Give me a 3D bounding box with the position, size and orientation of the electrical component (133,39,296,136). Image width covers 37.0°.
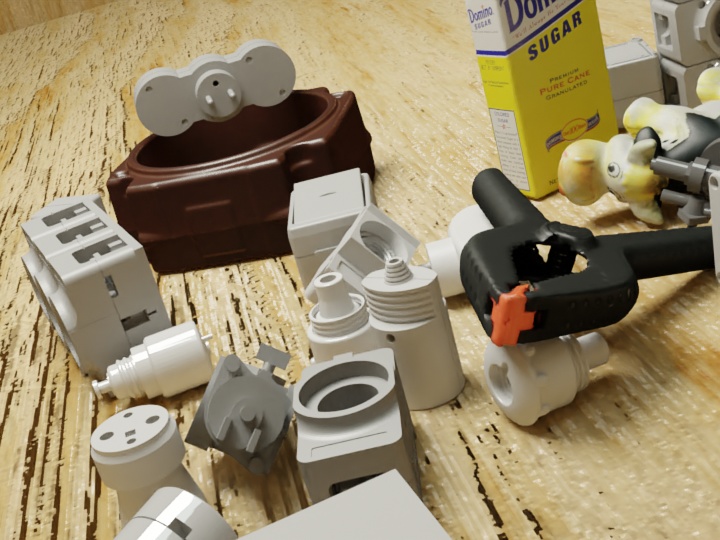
[{"bbox_3d":[-0.120,-0.150,0.904,0.138,0.052,0.073,-18,24,-8],"label":"electrical component"}]

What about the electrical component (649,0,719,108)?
[{"bbox_3d":[0.286,-0.200,0.853,0.089,0.150,0.061,-16,22,-2],"label":"electrical component"}]

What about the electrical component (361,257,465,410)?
[{"bbox_3d":[0.028,0.031,0.589,0.043,0.081,0.043,-13,24,6],"label":"electrical component"}]

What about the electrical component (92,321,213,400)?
[{"bbox_3d":[-0.127,0.061,0.669,0.078,0.040,0.040,-20,24,-10],"label":"electrical component"}]

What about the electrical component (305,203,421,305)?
[{"bbox_3d":[0.000,0.000,0.692,0.063,0.042,0.081,-49,6,34],"label":"electrical component"}]

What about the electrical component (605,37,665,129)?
[{"bbox_3d":[0.202,-0.150,0.905,0.096,0.061,0.061,-13,24,6],"label":"electrical component"}]

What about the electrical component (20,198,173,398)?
[{"bbox_3d":[-0.184,0.016,0.741,0.062,0.089,0.150,-25,25,-19],"label":"electrical component"}]

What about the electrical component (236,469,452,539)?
[{"bbox_3d":[-0.044,0.156,0.382,0.186,0.060,0.105,-21,24,-13],"label":"electrical component"}]

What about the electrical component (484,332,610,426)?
[{"bbox_3d":[0.098,0.049,0.553,0.062,0.048,0.048,-17,23,-21],"label":"electrical component"}]

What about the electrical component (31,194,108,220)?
[{"bbox_3d":[-0.240,-0.016,0.875,0.047,0.065,0.076,-3,26,26],"label":"electrical component"}]

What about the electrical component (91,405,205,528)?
[{"bbox_3d":[-0.108,0.103,0.546,0.045,0.055,0.045,-13,24,6],"label":"electrical component"}]

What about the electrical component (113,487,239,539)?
[{"bbox_3d":[-0.085,0.132,0.471,0.055,0.055,0.047,4,34,38],"label":"electrical component"}]

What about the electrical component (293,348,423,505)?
[{"bbox_3d":[-0.001,0.080,0.529,0.050,0.055,0.089,-14,24,5],"label":"electrical component"}]

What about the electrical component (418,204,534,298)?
[{"bbox_3d":[0.066,-0.004,0.690,0.079,0.043,0.077,-15,24,2],"label":"electrical component"}]

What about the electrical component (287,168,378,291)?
[{"bbox_3d":[-0.016,-0.028,0.770,0.062,0.061,0.096,-14,24,5],"label":"electrical component"}]

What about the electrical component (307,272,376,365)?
[{"bbox_3d":[-0.011,0.032,0.633,0.048,0.062,0.048,-13,24,6],"label":"electrical component"}]

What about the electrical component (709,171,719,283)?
[{"bbox_3d":[0.241,-0.015,0.564,0.057,0.078,0.113,-18,24,-13],"label":"electrical component"}]
